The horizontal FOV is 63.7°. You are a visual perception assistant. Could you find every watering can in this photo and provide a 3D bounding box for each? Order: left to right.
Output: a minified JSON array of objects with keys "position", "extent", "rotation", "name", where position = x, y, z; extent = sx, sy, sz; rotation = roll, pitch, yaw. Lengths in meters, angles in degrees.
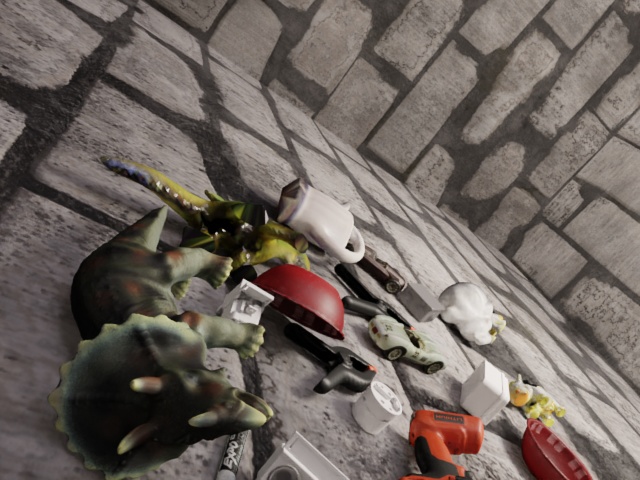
[{"position":[0.004,-0.060,1.197],"extent":[0.223,0.103,0.354],"rotation":[33,19,-16],"name":"watering can"}]

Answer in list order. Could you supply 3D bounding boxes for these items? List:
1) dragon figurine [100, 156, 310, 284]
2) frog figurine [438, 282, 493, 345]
[{"position":[-0.161,-0.033,0.867],"extent":[0.407,0.122,0.244],"rotation":[36,0,-18],"name":"dragon figurine"},{"position":[0.380,0.191,1.330],"extent":[0.137,0.120,0.163],"rotation":[2,36,-8],"name":"frog figurine"}]
